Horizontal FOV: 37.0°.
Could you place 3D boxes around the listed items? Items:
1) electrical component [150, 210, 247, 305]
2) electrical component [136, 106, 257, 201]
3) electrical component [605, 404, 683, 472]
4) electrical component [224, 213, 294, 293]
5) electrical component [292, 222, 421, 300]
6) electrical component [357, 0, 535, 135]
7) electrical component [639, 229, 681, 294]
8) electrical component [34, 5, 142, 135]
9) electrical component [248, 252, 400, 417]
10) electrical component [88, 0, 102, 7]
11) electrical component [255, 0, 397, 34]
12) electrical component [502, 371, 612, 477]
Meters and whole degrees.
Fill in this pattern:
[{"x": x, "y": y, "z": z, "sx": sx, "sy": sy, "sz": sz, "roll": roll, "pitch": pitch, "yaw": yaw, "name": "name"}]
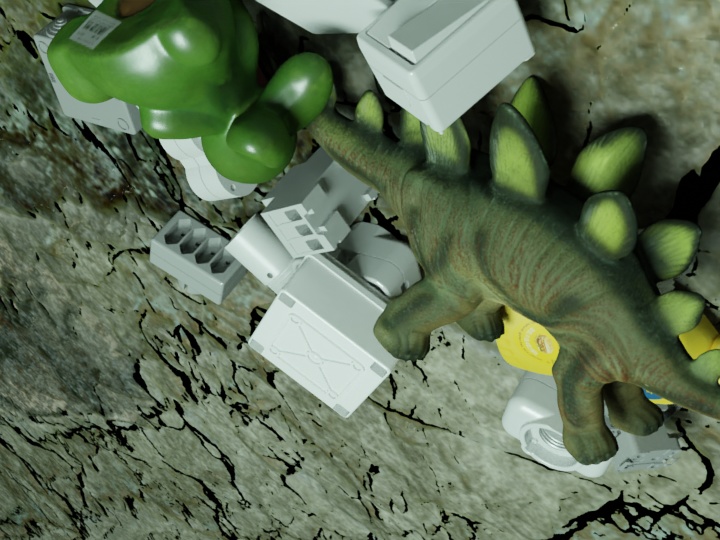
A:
[{"x": -0.157, "y": -0.002, "z": 1.044, "sx": 0.083, "sy": 0.047, "sz": 0.075, "roll": 32, "pitch": 145, "yaw": 8, "name": "electrical component"}, {"x": -0.123, "y": -0.119, "z": 0.874, "sx": 0.074, "sy": 0.052, "sz": 0.138, "roll": -5, "pitch": 128, "yaw": 40, "name": "electrical component"}, {"x": 0.215, "y": 0.121, "z": 0.833, "sx": 0.081, "sy": 0.063, "sz": 0.042, "roll": -2, "pitch": 148, "yaw": -16, "name": "electrical component"}, {"x": -0.078, "y": -0.008, "z": 0.970, "sx": 0.081, "sy": 0.043, "sz": 0.043, "roll": 43, "pitch": 145, "yaw": -8, "name": "electrical component"}, {"x": 0.000, "y": 0.000, "z": 0.897, "sx": 0.095, "sy": 0.059, "sz": 0.053, "roll": 15, "pitch": 139, "yaw": 29, "name": "electrical component"}, {"x": 0.055, "y": -0.142, "z": 0.645, "sx": 0.062, "sy": 0.096, "sz": 0.061, "roll": 44, "pitch": 172, "yaw": 42, "name": "electrical component"}, {"x": 0.194, "y": 0.004, "z": 0.723, "sx": 0.048, "sy": 0.048, "sz": 0.062, "roll": -3, "pitch": 86, "yaw": 43, "name": "electrical component"}, {"x": -0.218, "y": -0.167, "z": 0.906, "sx": 0.100, "sy": 0.048, "sz": 0.099, "roll": 18, "pitch": 141, "yaw": 26, "name": "electrical component"}, {"x": -0.023, "y": 0.053, "z": 0.873, "sx": 0.109, "sy": 0.056, "sz": 0.108, "roll": 37, "pitch": 145, "yaw": 0, "name": "electrical component"}, {"x": -0.148, "y": -0.208, "z": 0.798, "sx": 0.100, "sy": 0.048, "sz": 0.100, "roll": 42, "pitch": 145, "yaw": -6, "name": "electrical component"}, {"x": -0.016, "y": -0.186, "z": 0.674, "sx": 0.100, "sy": 0.048, "sz": 0.100, "roll": 8, "pitch": 175, "yaw": 35, "name": "electrical component"}, {"x": 0.170, "y": 0.126, "z": 0.893, "sx": 0.095, "sy": 0.059, "sz": 0.053, "roll": 28, "pitch": 144, "yaw": 14, "name": "electrical component"}]
